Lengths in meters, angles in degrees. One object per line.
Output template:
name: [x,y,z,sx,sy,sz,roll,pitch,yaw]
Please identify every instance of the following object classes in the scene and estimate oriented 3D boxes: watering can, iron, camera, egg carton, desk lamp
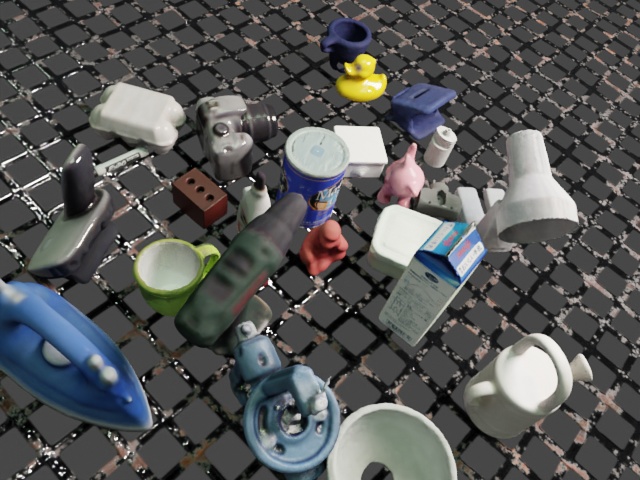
watering can: [0.284,0.191,0.780,0.173,0.194,0.100,-27,65,-27]
iron: [-0.312,0.138,0.713,0.258,0.141,0.119,33,56,10]
camera: [-0.139,-0.195,1.003,0.137,0.101,0.143,-14,60,-21]
egg carton: [-0.313,-0.211,0.993,0.150,0.069,0.107,14,55,-3]
desk lamp: [0.318,-0.063,0.948,0.118,0.213,0.203,1,56,-11]

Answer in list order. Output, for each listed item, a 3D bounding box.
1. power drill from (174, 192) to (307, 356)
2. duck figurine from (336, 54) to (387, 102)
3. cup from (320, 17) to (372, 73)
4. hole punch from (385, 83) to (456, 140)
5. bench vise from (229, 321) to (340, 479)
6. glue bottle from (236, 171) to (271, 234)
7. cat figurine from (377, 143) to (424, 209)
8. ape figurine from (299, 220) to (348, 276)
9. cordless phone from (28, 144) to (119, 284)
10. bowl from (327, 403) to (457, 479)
power drill: [-0.102,0.063,0.770,0.075,0.208,0.230,32,56,10]
duck figurine: [0.089,-0.335,1.158,0.105,0.086,0.077,-2,57,-14]
cup: [0.043,-0.389,1.179,0.118,0.095,0.091,-31,67,-28]
hole punch: [0.198,-0.270,1.136,0.101,0.091,0.109,43,58,17]
bench vise: [-0.056,0.186,0.690,0.207,0.220,0.122,41,58,16]
glue bottle: [-0.097,-0.046,0.866,0.037,0.173,0.078,-17,62,-22]
cat figurine: [0.150,-0.114,1.003,0.067,0.118,0.128,19,54,1]
ape figurine: [0.008,0.003,0.907,0.078,0.092,0.076,5,55,-9]
cordless phone: [-0.351,-0.037,0.795,0.094,0.185,0.147,15,54,-2]
bowl: [0.084,0.301,0.733,0.167,0.075,0.167,6,55,-9]
